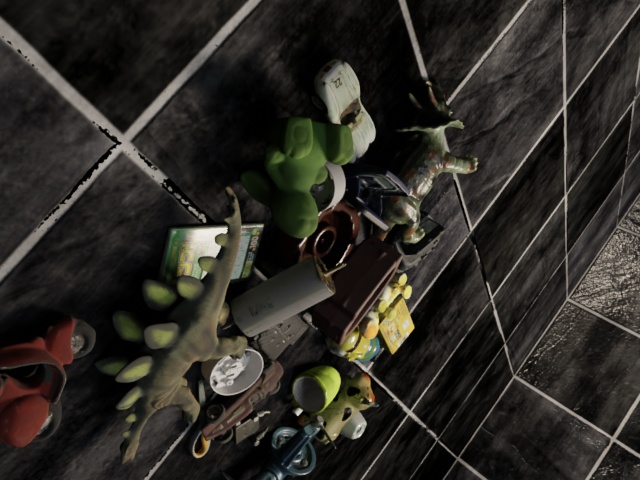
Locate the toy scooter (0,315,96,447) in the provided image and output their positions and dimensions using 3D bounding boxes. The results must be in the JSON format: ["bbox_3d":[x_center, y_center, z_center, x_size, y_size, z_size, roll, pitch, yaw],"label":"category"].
[{"bbox_3d":[-0.374,0.173,0.665,0.135,0.075,0.183,25,92,-55],"label":"toy scooter"}]

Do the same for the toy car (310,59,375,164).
[{"bbox_3d":[0.043,-0.208,0.895,0.073,0.056,0.201,-49,143,-13],"label":"toy car"}]

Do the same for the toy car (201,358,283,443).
[{"bbox_3d":[-0.145,0.311,1.044,0.202,0.053,0.089,-41,143,-36],"label":"toy car"}]

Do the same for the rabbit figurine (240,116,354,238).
[{"bbox_3d":[-0.047,-0.090,0.793,0.121,0.159,0.170,-1,98,-47],"label":"rabbit figurine"}]

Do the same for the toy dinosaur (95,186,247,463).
[{"bbox_3d":[-0.208,0.141,0.811,0.198,0.105,0.471,20,100,-54],"label":"toy dinosaur"}]

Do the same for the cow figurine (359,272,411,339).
[{"bbox_3d":[0.124,0.141,1.213,0.167,0.098,0.068,-49,128,-20],"label":"cow figurine"}]

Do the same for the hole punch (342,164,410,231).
[{"bbox_3d":[0.090,-0.092,0.984,0.092,0.116,0.142,-55,143,7],"label":"hole punch"}]

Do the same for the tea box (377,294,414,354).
[{"bbox_3d":[0.168,0.200,1.336,0.098,0.068,0.169,-46,142,-17],"label":"tea box"}]

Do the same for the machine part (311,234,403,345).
[{"bbox_3d":[0.069,0.100,1.074,0.201,0.087,0.201,-49,167,-17],"label":"machine part"}]

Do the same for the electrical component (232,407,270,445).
[{"bbox_3d":[-0.147,0.384,1.116,0.078,0.045,0.102,-20,130,-42],"label":"electrical component"}]

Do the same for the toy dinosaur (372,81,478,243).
[{"bbox_3d":[0.176,-0.116,1.081,0.192,0.131,0.404,20,104,-41],"label":"toy dinosaur"}]

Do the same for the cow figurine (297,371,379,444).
[{"bbox_3d":[0.052,0.402,1.298,0.195,0.127,0.085,-52,147,-4],"label":"cow figurine"}]

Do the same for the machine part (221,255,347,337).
[{"bbox_3d":[-0.064,0.096,0.914,0.243,0.079,0.079,-28,145,10],"label":"machine part"}]

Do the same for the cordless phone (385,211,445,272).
[{"bbox_3d":[0.215,0.034,1.278,0.146,0.089,0.184,-37,151,-29],"label":"cordless phone"}]

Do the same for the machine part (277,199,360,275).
[{"bbox_3d":[-0.002,-0.003,0.994,0.179,0.056,0.179,-31,136,-35],"label":"machine part"}]

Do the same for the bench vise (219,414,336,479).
[{"bbox_3d":[-0.075,0.478,1.190,0.223,0.129,0.240,-5,137,-57],"label":"bench vise"}]

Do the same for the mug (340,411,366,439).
[{"bbox_3d":[0.069,0.456,1.375,0.109,0.107,0.080,19,101,-52],"label":"mug"}]

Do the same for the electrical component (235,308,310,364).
[{"bbox_3d":[-0.081,0.155,1.015,0.134,0.058,0.114,-48,145,-13],"label":"electrical component"}]

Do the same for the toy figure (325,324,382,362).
[{"bbox_3d":[0.082,0.234,1.249,0.180,0.082,0.089,25,80,-48],"label":"toy figure"}]
